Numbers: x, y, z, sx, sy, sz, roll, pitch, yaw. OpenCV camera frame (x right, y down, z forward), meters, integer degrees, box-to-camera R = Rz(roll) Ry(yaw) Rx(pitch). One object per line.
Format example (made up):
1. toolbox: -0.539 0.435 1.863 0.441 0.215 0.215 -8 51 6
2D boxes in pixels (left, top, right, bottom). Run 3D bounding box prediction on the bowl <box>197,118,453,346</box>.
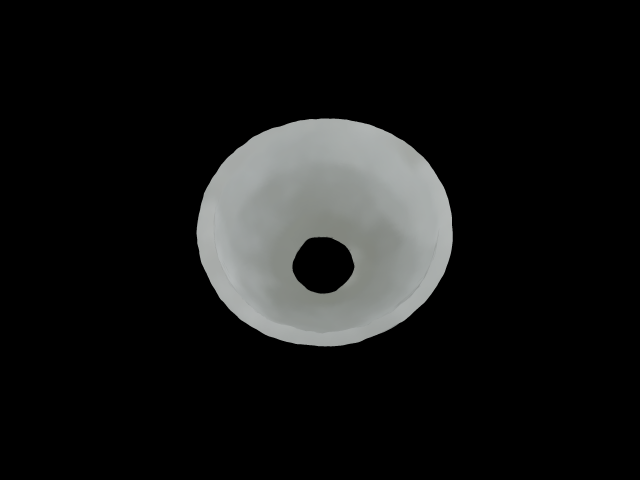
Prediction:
1. bowl: 0.004 0.001 0.400 0.167 0.075 0.167 0 63 0
